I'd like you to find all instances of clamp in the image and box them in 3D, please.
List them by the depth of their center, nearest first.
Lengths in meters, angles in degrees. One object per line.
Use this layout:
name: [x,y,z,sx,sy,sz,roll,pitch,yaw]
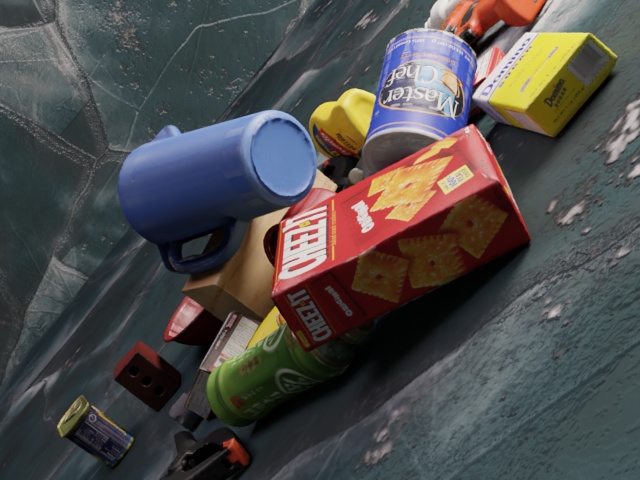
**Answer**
clamp: [-0.145,0.248,1.104,0.210,0.036,0.164,-27,18,53]
clamp: [0.026,-0.068,1.394,0.120,0.039,0.171,-36,26,26]

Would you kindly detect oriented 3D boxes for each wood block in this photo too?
wood block: [-0.074,-0.003,1.323,0.091,0.090,0.206,-14,44,55]

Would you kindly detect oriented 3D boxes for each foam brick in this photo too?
foam brick: [-0.237,0.186,1.466,0.053,0.078,0.051,-49,13,6]

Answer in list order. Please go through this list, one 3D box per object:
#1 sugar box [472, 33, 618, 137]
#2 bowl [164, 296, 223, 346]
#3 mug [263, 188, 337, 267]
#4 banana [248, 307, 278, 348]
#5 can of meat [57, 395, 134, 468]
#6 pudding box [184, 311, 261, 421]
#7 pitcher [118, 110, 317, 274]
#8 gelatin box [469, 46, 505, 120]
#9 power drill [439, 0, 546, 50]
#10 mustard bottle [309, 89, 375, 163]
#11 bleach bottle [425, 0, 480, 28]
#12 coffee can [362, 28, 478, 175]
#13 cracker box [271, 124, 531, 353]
sugar box: [0.211,-0.155,1.034,0.093,0.048,0.176,-50,15,3]
bowl: [-0.144,0.091,1.470,0.162,0.055,0.162,-46,15,16]
mug: [-0.008,0.002,1.249,0.117,0.093,0.081,95,-160,-44]
banana: [-0.031,0.093,1.175,0.197,0.037,0.070,-54,36,-9]
can of meat: [-0.310,0.266,1.475,0.057,0.084,0.102,-53,15,-11]
pudding box: [-0.113,0.144,1.223,0.090,0.039,0.114,-62,-2,-35]
pitcher: [-0.118,-0.062,1.239,0.243,0.149,0.144,-12,30,48]
gelatin box: [0.174,-0.170,1.214,0.089,0.030,0.073,-39,17,38]
power drill: [0.195,-0.262,1.325,0.188,0.057,0.184,-29,25,55]
mustard bottle: [0.036,-0.146,1.435,0.058,0.096,0.192,-55,15,-15]
bleach bottle: [0.228,-0.354,1.447,0.251,0.068,0.102,-34,21,53]
coffee can: [0.107,-0.137,1.127,0.103,0.102,0.140,-32,38,51]
cracker box: [0.065,-0.009,0.943,0.214,0.072,0.164,-27,20,12]
